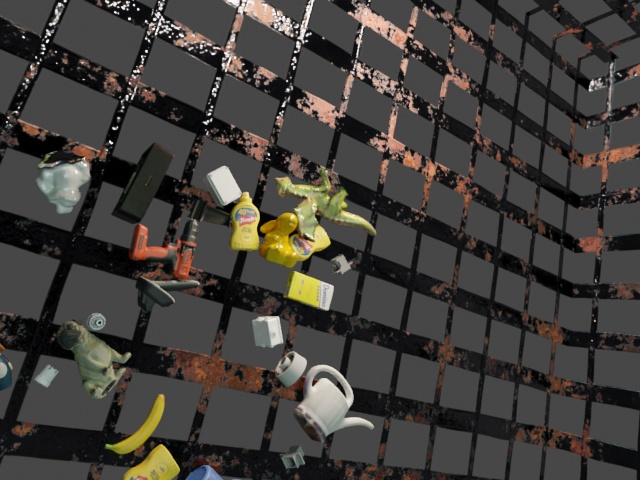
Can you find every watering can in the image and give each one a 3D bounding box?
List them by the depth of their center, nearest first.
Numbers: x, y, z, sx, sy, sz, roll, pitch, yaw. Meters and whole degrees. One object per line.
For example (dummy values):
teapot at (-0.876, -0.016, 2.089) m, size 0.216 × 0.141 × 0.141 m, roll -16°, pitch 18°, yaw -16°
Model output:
watering can at (0.043, 0.597, 1.771) m, size 0.228 × 0.344 × 0.103 m, roll -43°, pitch -163°, yaw -29°

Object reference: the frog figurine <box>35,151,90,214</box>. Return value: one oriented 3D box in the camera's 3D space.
frog figurine at (-0.699, -0.158, 1.412) m, size 0.139 × 0.124 × 0.156 m, roll -30°, pitch 137°, yaw -40°

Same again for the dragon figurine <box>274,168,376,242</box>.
dragon figurine at (0.006, -0.092, 1.829) m, size 0.246 × 0.409 × 0.121 m, roll -47°, pitch -174°, yaw -25°
